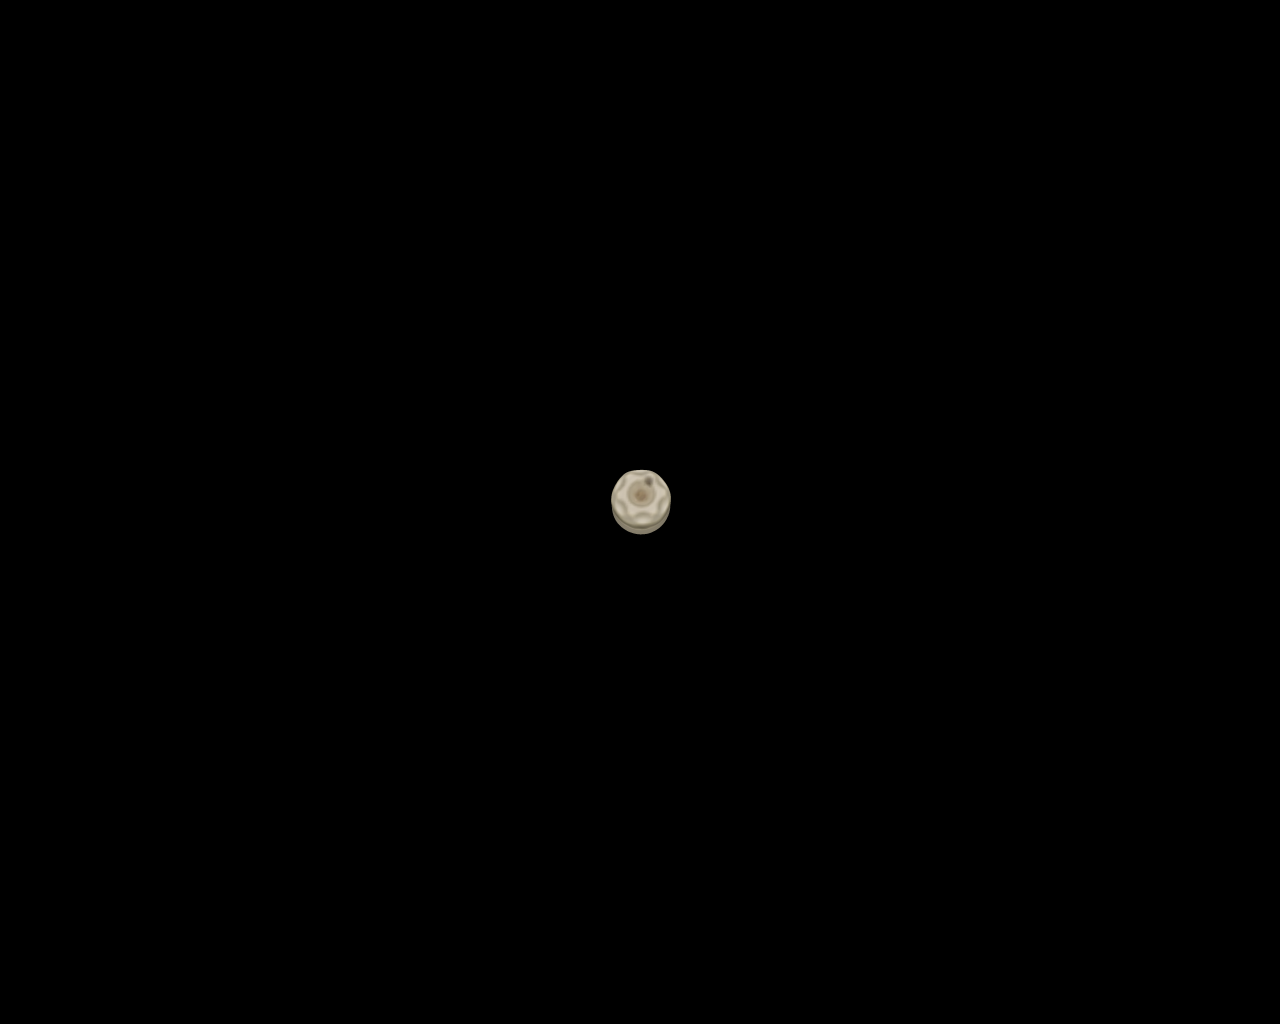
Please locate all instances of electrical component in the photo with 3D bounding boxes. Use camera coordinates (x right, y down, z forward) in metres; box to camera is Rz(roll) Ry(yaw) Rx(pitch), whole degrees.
[{"bbox_3d":[0.001,-0.003,0.650,0.035,0.035,0.061,0,-16,0],"label":"electrical component"}]
